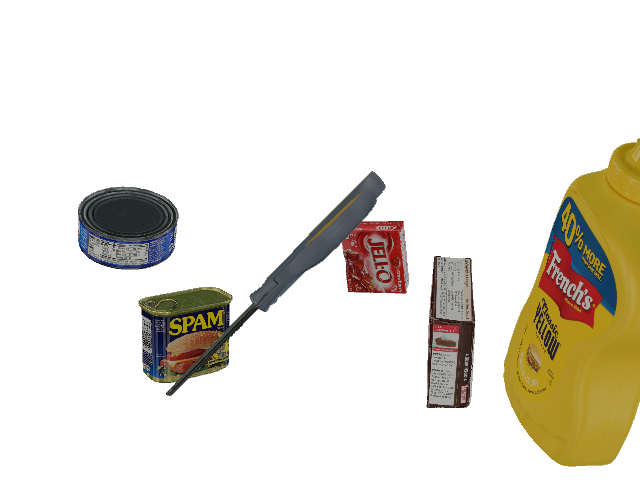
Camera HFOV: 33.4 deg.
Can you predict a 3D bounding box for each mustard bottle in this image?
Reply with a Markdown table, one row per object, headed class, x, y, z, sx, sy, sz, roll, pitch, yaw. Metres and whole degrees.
| class | x | y | z | sx | sy | sz | roll | pitch | yaw |
| --- | --- | --- | --- | --- | --- | --- | --- | --- | --- |
| mustard bottle | 0.150 | 0.022 | 0.558 | 0.058 | 0.192 | 0.096 | 2 | 38 | -12 |

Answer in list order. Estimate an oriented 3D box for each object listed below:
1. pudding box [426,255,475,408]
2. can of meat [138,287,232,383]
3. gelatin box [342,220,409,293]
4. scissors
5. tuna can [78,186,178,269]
| class | x | y | z | sx | sy | sz | roll | pitch | yaw |
| --- | --- | --- | --- | --- | --- | --- | --- | --- | --- |
| pudding box | 0.112 | 0.078 | 0.924 | 0.039 | 0.090 | 0.113 | 1 | 27 | 4 |
| can of meat | -0.149 | 0.104 | 1.183 | 0.101 | 0.084 | 0.058 | -9 | 19 | -35 |
| gelatin box | 0.066 | 0.020 | 1.290 | 0.073 | 0.089 | 0.030 | 1 | 29 | 16 |
| scissors | -0.027 | 0.030 | 0.684 | 0.016 | 0.201 | 0.096 | 44 | -8 | -4 |
| tuna can | -0.167 | -0.011 | 0.928 | 0.086 | 0.034 | 0.086 | 7 | 32 | -4 |
